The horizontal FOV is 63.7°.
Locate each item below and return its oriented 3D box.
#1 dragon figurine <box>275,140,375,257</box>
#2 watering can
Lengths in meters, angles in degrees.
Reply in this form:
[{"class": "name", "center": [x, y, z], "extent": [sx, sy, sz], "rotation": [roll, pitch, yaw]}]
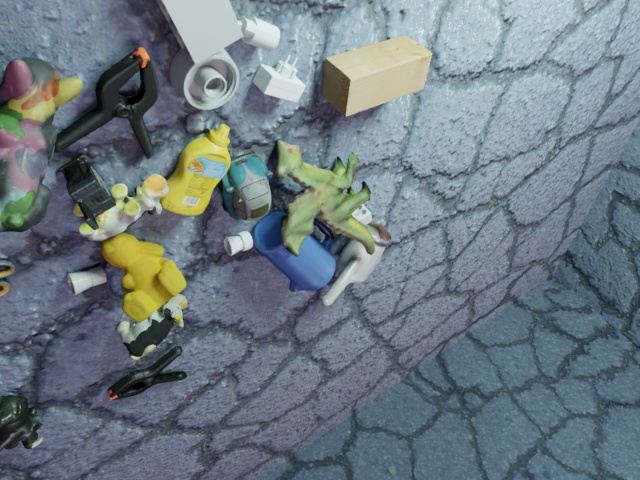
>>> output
[{"class": "dragon figurine", "center": [0.004, -0.060, 1.187], "extent": [0.245, 0.123, 0.402], "rotation": [-35, 125, -21]}, {"class": "watering can", "center": [0.102, 0.059, 1.438], "extent": [0.222, 0.104, 0.351], "rotation": [-59, 174, 16]}]
